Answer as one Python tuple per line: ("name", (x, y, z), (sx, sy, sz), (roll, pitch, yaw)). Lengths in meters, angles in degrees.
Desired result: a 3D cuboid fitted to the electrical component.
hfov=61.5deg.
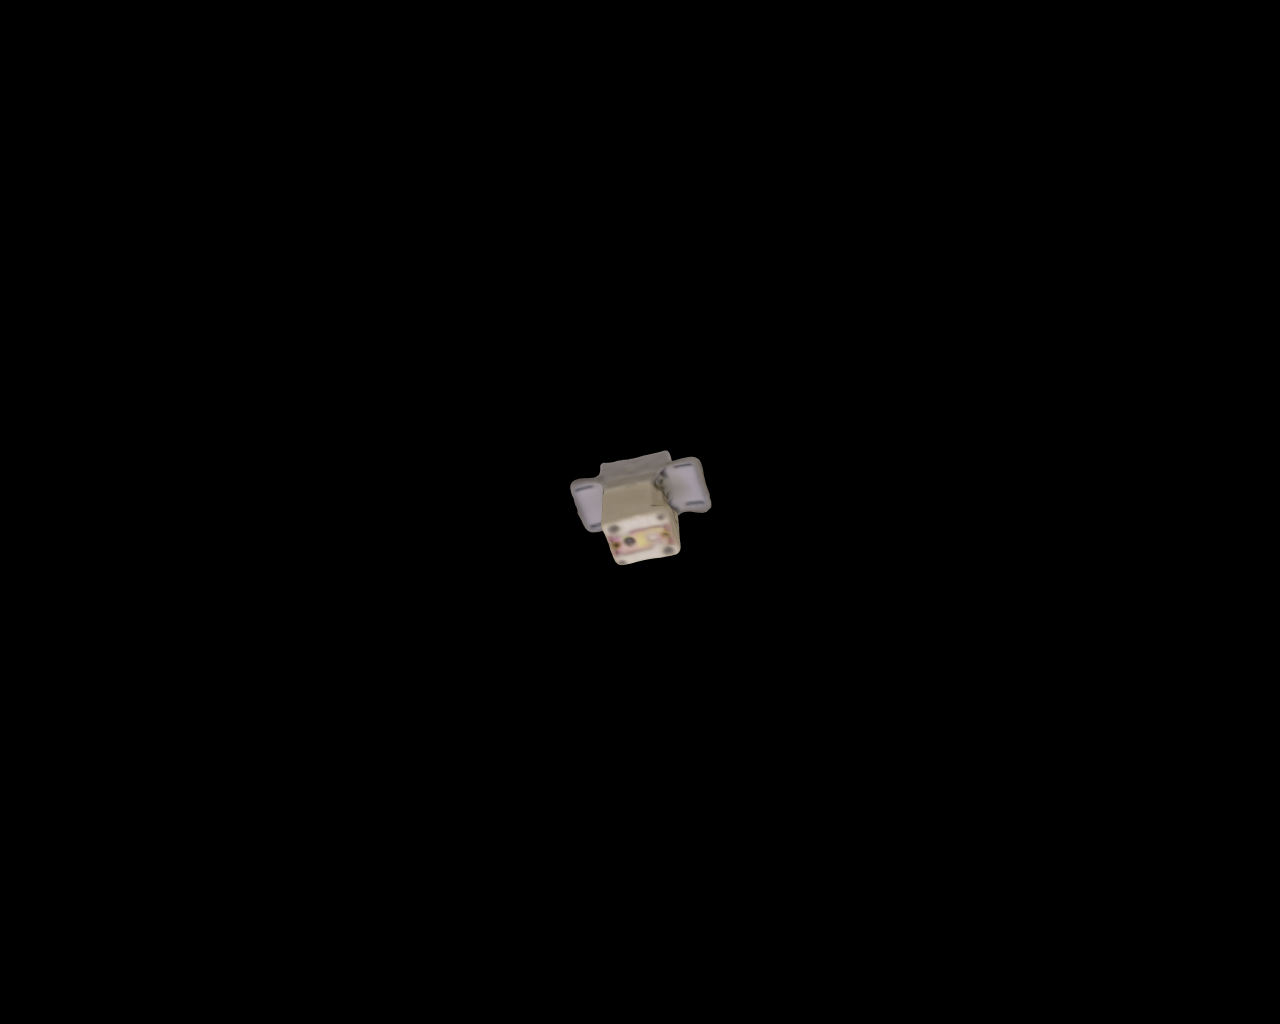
("electrical component", (0.001, -0.003, 0.650), (0.081, 0.042, 0.064), (-12, 40, 10))
